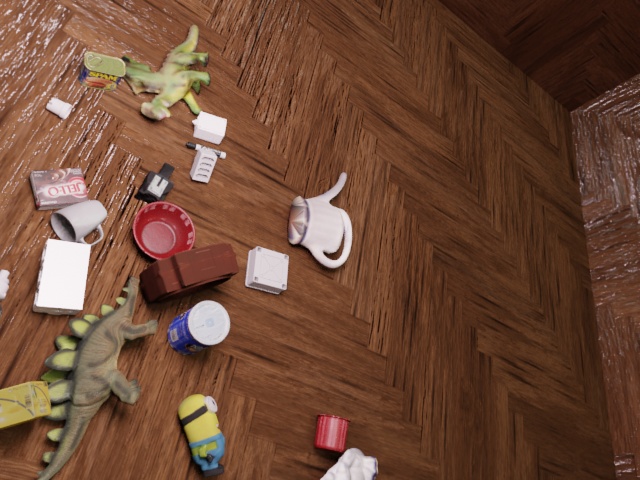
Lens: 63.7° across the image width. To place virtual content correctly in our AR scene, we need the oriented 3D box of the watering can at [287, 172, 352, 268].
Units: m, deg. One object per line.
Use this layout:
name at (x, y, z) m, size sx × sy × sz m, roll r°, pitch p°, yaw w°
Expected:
watering can at (0.005, -0.082, 1.629) m, size 0.223 × 0.102 × 0.354 m, roll 16°, pitch 61°, yaw -30°

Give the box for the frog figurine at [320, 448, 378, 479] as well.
frog figurine at (0.061, 0.612, 1.330) m, size 0.159 × 0.135 × 0.124 m, roll 3°, pitch 23°, yaw -25°

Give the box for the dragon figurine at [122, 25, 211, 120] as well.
dragon figurine at (-0.454, -0.498, 1.501) m, size 0.243 × 0.120 × 0.418 m, roll 2°, pitch 58°, yaw -28°
